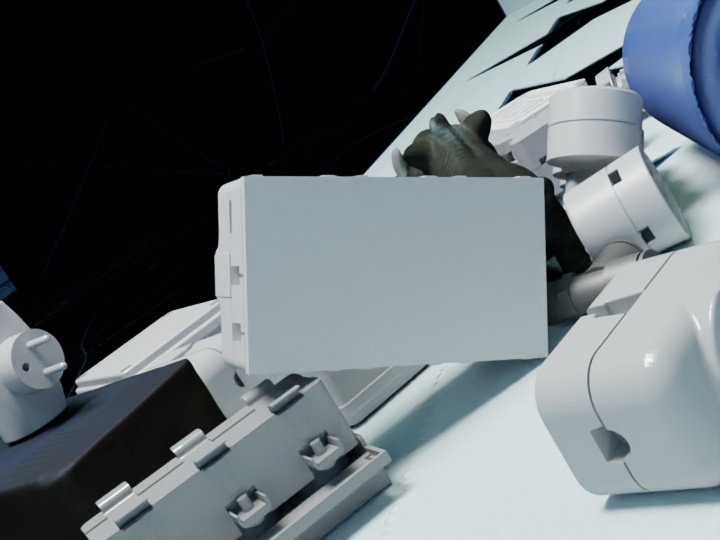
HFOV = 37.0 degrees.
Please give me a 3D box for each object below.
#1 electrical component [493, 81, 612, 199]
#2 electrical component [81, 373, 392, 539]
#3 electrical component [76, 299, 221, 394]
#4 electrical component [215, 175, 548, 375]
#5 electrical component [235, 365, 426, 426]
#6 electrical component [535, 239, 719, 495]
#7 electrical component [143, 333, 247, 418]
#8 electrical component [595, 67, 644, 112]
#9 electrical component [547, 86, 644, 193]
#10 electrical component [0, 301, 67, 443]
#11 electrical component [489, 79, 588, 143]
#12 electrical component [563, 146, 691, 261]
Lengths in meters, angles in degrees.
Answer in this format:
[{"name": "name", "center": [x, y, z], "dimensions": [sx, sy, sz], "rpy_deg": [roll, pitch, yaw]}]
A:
[{"name": "electrical component", "center": [0.150, -0.089, 0.784], "dimensions": [0.089, 0.055, 0.050], "rpy_deg": [-34, 12, -13]}, {"name": "electrical component", "center": [-0.056, 0.103, 0.480], "dimensions": [0.121, 0.063, 0.079], "rpy_deg": [-35, 13, -21]}, {"name": "electrical component", "center": [-0.150, 0.077, 0.837], "dimensions": [0.109, 0.056, 0.109], "rpy_deg": [-39, 14, -33]}, {"name": "electrical component", "center": [0.010, 0.001, 0.525], "dimensions": [0.150, 0.089, 0.062], "rpy_deg": [-2, 0, -20]}, {"name": "electrical component", "center": [-0.008, 0.039, 0.641], "dimensions": [0.109, 0.056, 0.109], "rpy_deg": [-37, 13, -29]}, {"name": "electrical component", "center": [0.114, 0.032, 0.377], "dimensions": [0.059, 0.053, 0.095], "rpy_deg": [-18, 17, 47]}, {"name": "electrical component", "center": [-0.113, 0.085, 0.720], "dimensions": [0.095, 0.053, 0.059], "rpy_deg": [-20, 15, 41]}, {"name": "electrical component", "center": [0.224, -0.147, 0.872], "dimensions": [0.055, 0.048, 0.066], "rpy_deg": [-19, 15, 18]}, {"name": "electrical component", "center": [0.142, -0.057, 0.643], "dimensions": [0.052, 0.073, 0.138], "rpy_deg": [2, -4, 15]}, {"name": "electrical component", "center": [-0.206, 0.058, 0.653], "dimensions": [0.079, 0.077, 0.044], "rpy_deg": [-19, 15, 37]}, {"name": "electrical component", "center": [0.143, -0.106, 0.869], "dimensions": [0.078, 0.057, 0.113], "rpy_deg": [-33, 12, -12]}, {"name": "electrical component", "center": [0.141, -0.030, 0.570], "dimensions": [0.047, 0.055, 0.055], "rpy_deg": [-30, 11, 21]}]
